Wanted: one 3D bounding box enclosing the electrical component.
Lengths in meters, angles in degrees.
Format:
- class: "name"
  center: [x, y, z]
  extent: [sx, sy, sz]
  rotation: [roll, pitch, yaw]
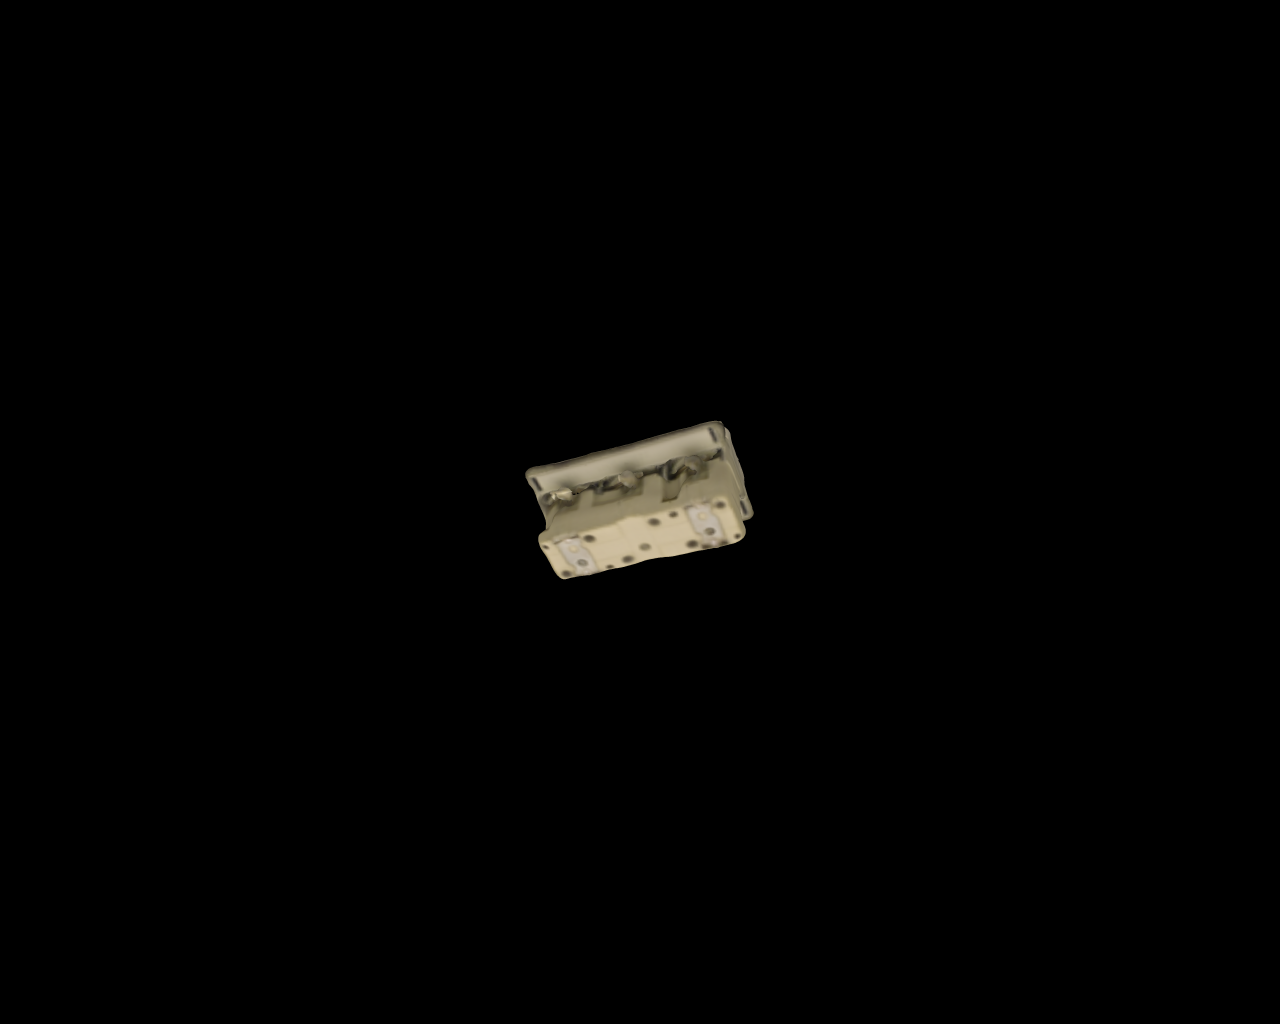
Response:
- class: "electrical component"
  center: [0.001, -0.003, 0.650]
  extent: [0.121, 0.063, 0.078]
  rotation: [-13, -47, 12]
